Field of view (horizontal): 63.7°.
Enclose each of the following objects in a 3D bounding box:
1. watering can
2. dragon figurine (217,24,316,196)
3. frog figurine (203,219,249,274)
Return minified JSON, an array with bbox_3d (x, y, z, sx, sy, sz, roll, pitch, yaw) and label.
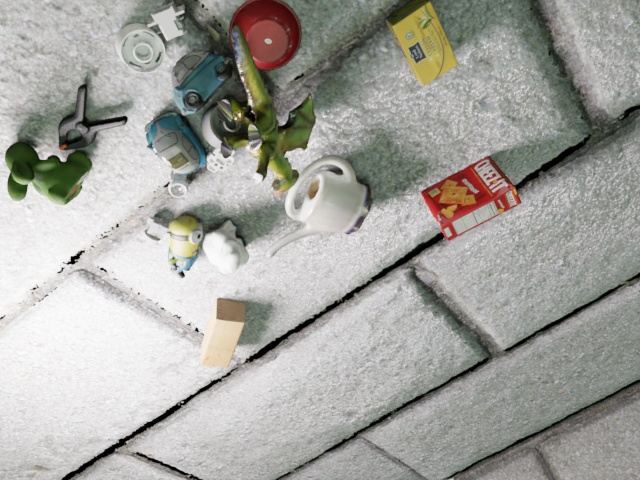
[{"bbox_3d":[0.004,-0.069,1.376,0.223,0.106,0.341,16,121,-23],"label":"watering can"},{"bbox_3d":[-0.101,-0.277,1.171,0.246,0.123,0.402,-29,132,-46],"label":"dragon figurine"},{"bbox_3d":[-0.250,0.037,1.367,0.123,0.163,0.134,-3,127,-7],"label":"frog figurine"}]
